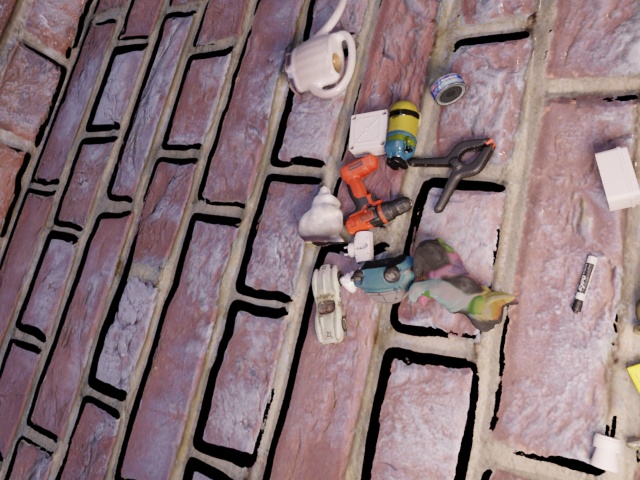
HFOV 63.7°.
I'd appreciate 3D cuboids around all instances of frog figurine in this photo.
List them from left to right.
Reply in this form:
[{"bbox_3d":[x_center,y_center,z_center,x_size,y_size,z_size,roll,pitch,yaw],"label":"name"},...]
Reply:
[{"bbox_3d":[0.004,-0.068,1.345,0.122,0.161,0.136,4,-12,-28],"label":"frog figurine"}]

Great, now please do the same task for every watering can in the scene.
[{"bbox_3d":[0.004,-0.565,1.530,0.223,0.353,0.103,-10,-21,28],"label":"watering can"}]
